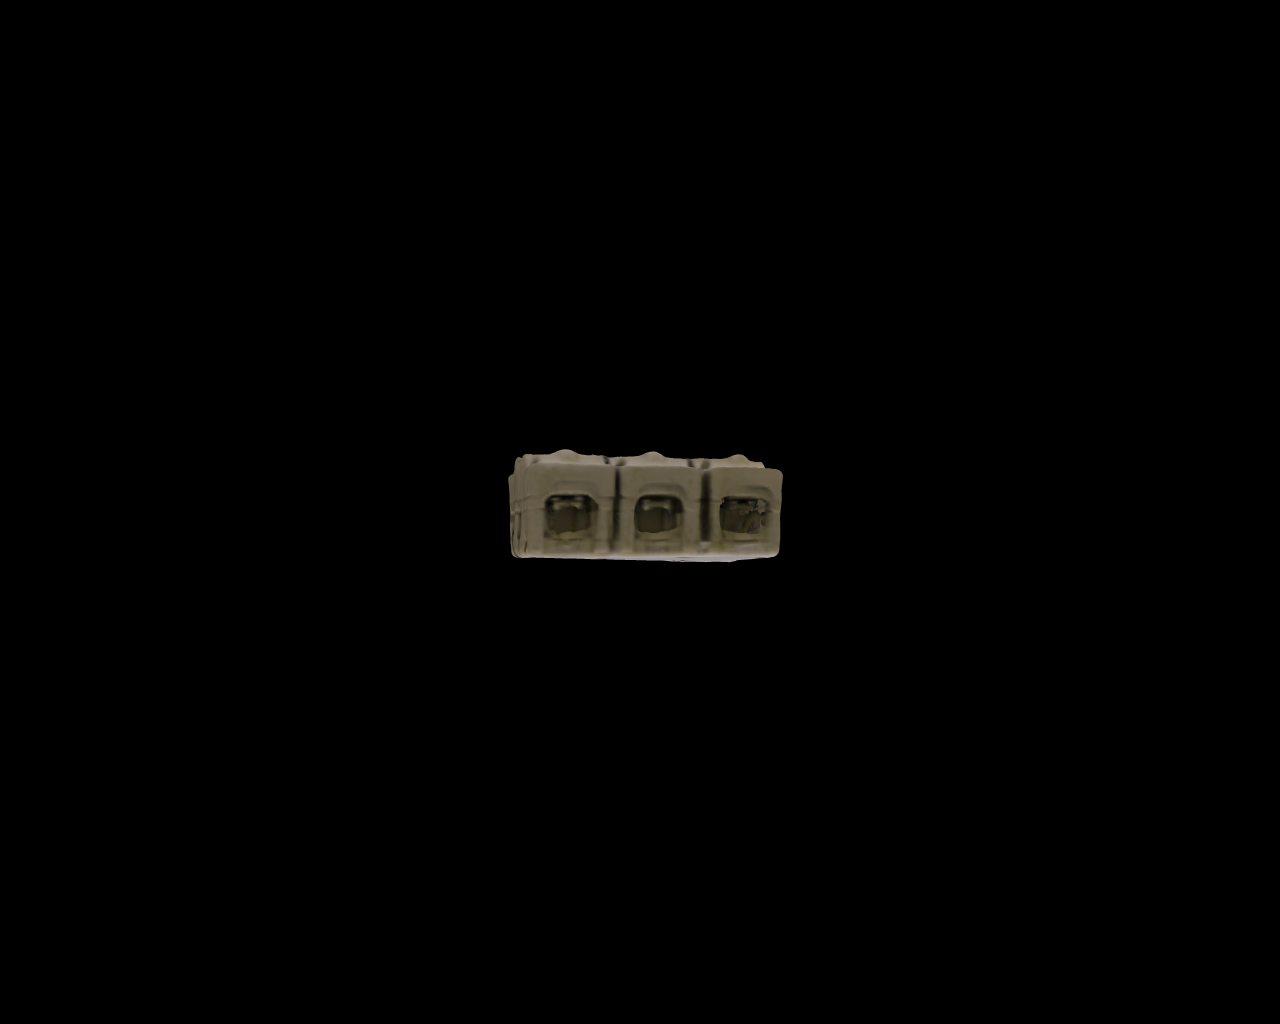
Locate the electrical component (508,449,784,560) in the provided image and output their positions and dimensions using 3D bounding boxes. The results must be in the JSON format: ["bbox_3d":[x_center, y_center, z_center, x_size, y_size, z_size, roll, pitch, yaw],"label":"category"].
[{"bbox_3d":[0.001,-0.003,0.650,0.150,0.061,0.089,1,-3,-15],"label":"electrical component"}]
